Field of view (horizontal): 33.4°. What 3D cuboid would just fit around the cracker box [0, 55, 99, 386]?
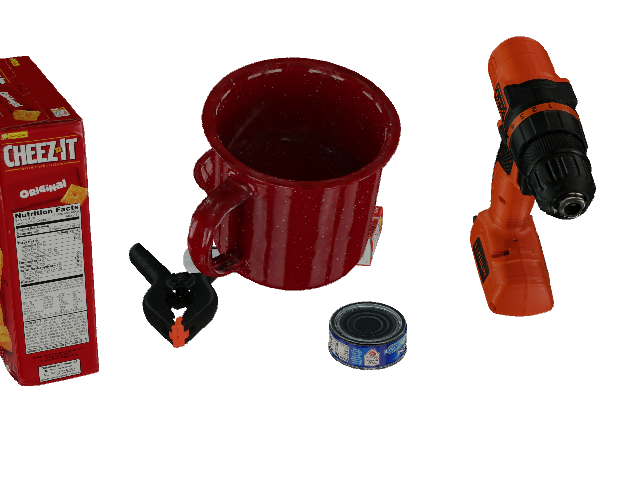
[{"bbox_3d":[-0.234,-0.018,0.838,0.072,0.214,0.164,-11,30,-25],"label":"cracker box"}]

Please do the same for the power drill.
[{"bbox_3d":[0.157,-0.032,0.799,0.057,0.188,0.184,-1,43,-2],"label":"power drill"}]

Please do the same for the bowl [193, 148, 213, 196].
[{"bbox_3d":[-0.073,-0.068,1.307,0.162,0.055,0.162,-2,34,1],"label":"bowl"}]

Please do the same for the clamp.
[{"bbox_3d":[-0.141,0.049,1.154,0.120,0.039,0.171,-13,38,-7],"label":"clamp"}]

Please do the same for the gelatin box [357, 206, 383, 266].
[{"bbox_3d":[0.006,-0.009,0.927,0.089,0.030,0.073,6,24,9],"label":"gelatin box"}]

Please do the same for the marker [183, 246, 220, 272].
[{"bbox_3d":[-0.040,0.013,0.726,0.121,0.020,0.020,-1,0,30],"label":"marker"}]

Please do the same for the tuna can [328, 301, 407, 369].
[{"bbox_3d":[0.051,0.102,1.157,0.086,0.034,0.086,0,30,0],"label":"tuna can"}]

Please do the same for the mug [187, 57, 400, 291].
[{"bbox_3d":[-0.020,-0.023,0.518,0.093,0.081,0.117,32,51,21],"label":"mug"}]
